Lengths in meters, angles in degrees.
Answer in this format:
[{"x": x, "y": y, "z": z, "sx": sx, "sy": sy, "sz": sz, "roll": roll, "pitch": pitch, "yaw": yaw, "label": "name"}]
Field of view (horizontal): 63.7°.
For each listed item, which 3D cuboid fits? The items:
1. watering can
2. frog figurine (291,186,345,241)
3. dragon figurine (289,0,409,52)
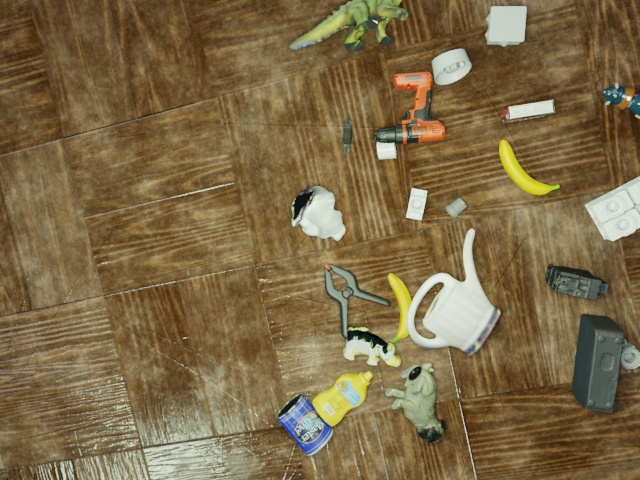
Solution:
[{"x": 0.388, "y": 0.161, "z": 1.391, "sx": 0.225, "sy": 0.104, "sz": 0.345, "roll": 34, "pitch": 98, "yaw": 3, "label": "watering can"}, {"x": 0.004, "y": -0.073, "z": 1.445, "sx": 0.158, "sy": 0.124, "sz": 0.137, "roll": 24, "pitch": 92, "yaw": -31, "label": "frog figurine"}, {"x": 0.109, "y": -0.649, "z": 1.381, "sx": 0.410, "sy": 0.121, "sz": 0.245, "roll": -6, "pitch": 77, "yaw": 7, "label": "dragon figurine"}]
